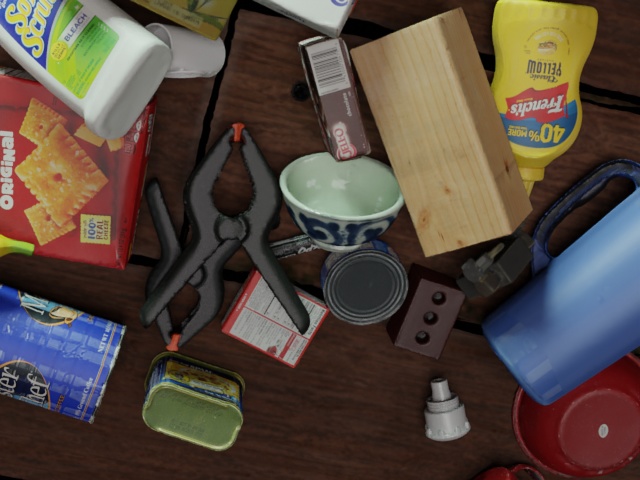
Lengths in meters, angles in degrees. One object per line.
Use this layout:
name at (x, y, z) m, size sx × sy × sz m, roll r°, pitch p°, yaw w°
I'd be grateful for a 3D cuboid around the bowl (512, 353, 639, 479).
bowl at (0.289, 0.190, 1.130) m, size 0.162 × 0.055 × 0.162 m, roll -1°, pitch 104°, yaw -5°

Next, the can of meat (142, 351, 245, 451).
can of meat at (-0.126, 0.162, 1.072) m, size 0.102 × 0.084 × 0.057 m, roll 20°, pitch 102°, yaw -10°

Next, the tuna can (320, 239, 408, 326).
tuna can at (0.044, 0.041, 1.073) m, size 0.086 × 0.034 × 0.086 m, roll -3°, pitch 117°, yaw -7°

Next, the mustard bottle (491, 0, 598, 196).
mustard bottle at (0.208, -0.135, 1.040) m, size 0.096 × 0.058 × 0.192 m, roll 5°, pitch 104°, yaw -4°

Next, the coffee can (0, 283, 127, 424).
coffee can at (-0.271, 0.108, 1.036) m, size 0.140 × 0.103 × 0.103 m, roll 20°, pitch 101°, yaw -10°

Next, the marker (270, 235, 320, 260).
marker at (-0.007, 0.001, 1.075) m, size 0.121 × 0.020 × 0.020 m, roll -15°, pitch 105°, yaw -1°

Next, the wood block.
wood block at (0.116, -0.101, 0.999) m, size 0.090 × 0.090 × 0.206 m, roll -17°, pitch 99°, yaw 28°

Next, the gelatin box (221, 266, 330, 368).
gelatin box at (-0.045, 0.078, 1.086) m, size 0.089 × 0.030 × 0.073 m, roll 28°, pitch 99°, yaw -12°

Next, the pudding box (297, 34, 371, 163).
pudding box at (0.012, -0.135, 1.007) m, size 0.039 × 0.090 × 0.113 m, roll -15°, pitch 104°, yaw -4°

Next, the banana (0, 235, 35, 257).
banana at (-0.361, 0.032, 0.999) m, size 0.198 × 0.037 × 0.069 m, roll -22°, pitch 131°, yaw 27°

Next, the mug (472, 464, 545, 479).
mug at (0.201, 0.289, 1.136) m, size 0.117 × 0.093 × 0.081 m, roll -44°, pitch 100°, yaw -25°

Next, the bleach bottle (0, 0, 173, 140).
bleach bottle at (-0.255, -0.199, 0.947) m, size 0.251 × 0.068 × 0.102 m, roll 36°, pitch 96°, yaw 13°

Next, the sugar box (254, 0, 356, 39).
sugar box at (0.011, -0.276, 0.928) m, size 0.093 × 0.048 × 0.176 m, roll 24°, pitch 91°, yaw 1°

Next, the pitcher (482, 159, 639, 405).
pitcher at (0.279, 0.045, 1.065) m, size 0.243 × 0.149 × 0.145 m, roll -38°, pitch 119°, yaw 8°

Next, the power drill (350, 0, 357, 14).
power drill at (-0.020, -0.318, 0.975) m, size 0.187 × 0.057 × 0.184 m, roll 22°, pitch 98°, yaw -9°

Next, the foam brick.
foam brick at (0.108, 0.073, 1.086) m, size 0.053 × 0.051 × 0.078 m, roll 19°, pitch 101°, yaw -10°

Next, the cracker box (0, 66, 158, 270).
cracker box at (-0.273, -0.073, 1.007) m, size 0.213 × 0.072 × 0.164 m, roll 11°, pitch 103°, yaw -7°

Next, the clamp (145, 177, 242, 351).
clamp at (-0.119, 0.027, 1.063) m, size 0.120 × 0.039 × 0.171 m, roll 6°, pitch 102°, yaw -2°

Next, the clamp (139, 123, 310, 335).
clamp at (-0.076, -0.005, 1.027) m, size 0.164 × 0.036 × 0.210 m, roll 10°, pitch 94°, yaw -10°
